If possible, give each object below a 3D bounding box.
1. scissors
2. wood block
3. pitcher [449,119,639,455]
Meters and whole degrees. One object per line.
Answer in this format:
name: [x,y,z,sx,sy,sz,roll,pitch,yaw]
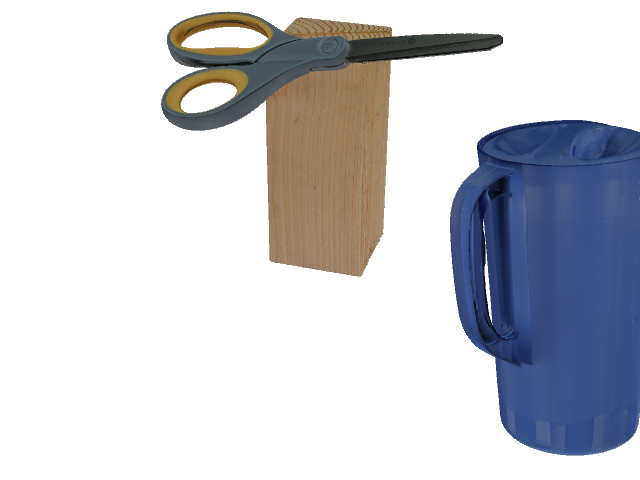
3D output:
scissors: [-0.007,-0.093,0.607,0.202,0.096,0.016,12,-30,24]
wood block: [0.007,-0.082,0.953,0.091,0.206,0.090,9,33,15]
pitcher: [0.180,0.038,0.807,0.149,0.243,0.145,0,19,12]
